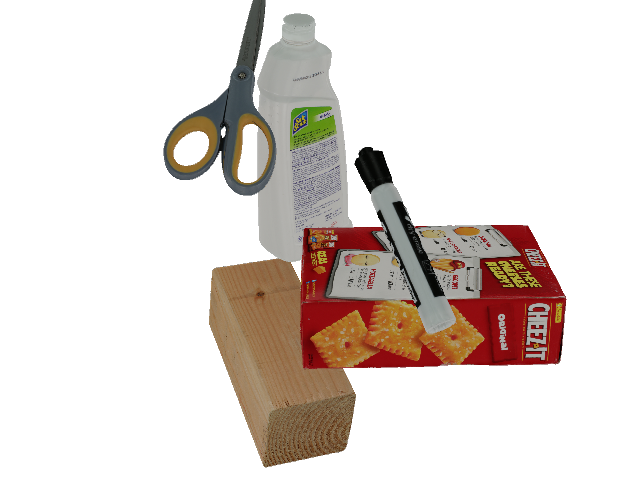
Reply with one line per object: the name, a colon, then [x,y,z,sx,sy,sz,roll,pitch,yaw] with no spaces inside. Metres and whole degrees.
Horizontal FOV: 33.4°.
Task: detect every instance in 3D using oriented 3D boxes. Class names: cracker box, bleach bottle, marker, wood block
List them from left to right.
wood block: [-0.045,0.121,1.112,0.090,0.090,0.206,-8,42,-18]
bleach bottle: [-0.015,-0.104,1.061,0.102,0.251,0.068,-26,43,-33]
marker: [0.048,-0.003,0.633,0.020,0.121,0.020,-19,-21,-8]
cracker box: [0.090,0.047,0.934,0.213,0.072,0.164,0,22,0]

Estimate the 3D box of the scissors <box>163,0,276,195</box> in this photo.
scissors: [-0.081,-0.120,0.854,0.096,0.202,0.016,-8,-30,-2]
